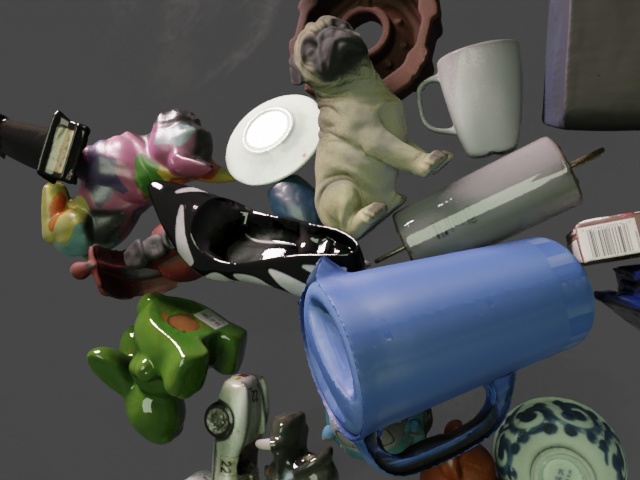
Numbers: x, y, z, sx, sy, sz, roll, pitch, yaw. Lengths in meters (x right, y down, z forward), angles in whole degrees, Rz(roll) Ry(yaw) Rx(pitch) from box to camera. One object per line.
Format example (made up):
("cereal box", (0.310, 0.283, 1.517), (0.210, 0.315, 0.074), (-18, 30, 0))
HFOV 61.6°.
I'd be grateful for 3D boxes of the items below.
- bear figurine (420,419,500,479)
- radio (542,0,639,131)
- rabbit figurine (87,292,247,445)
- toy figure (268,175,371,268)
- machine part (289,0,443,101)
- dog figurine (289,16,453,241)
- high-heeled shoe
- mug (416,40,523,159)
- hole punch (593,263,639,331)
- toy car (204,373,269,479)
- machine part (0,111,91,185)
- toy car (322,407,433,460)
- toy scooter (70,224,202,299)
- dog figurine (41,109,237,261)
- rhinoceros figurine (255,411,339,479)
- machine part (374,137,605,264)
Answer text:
("bear figurine", (0.149, 0.281, 0.499), (0.132, 0.120, 0.195), (12, 83, 16))
("radio", (0.228, -0.158, 0.439), (0.073, 0.229, 0.131), (3, 103, 17))
("rabbit figurine", (-0.191, 0.159, 0.627), (0.159, 0.121, 0.170), (26, 108, 13))
("toy figure", (0.000, -0.003, 0.606), (0.064, 0.058, 0.154), (-37, 79, 18))
("machine part", (0.052, -0.228, 0.610), (0.180, 0.056, 0.179), (-2, 83, 19))
("dog figurine", (0.017, -0.104, 0.546), (0.172, 0.121, 0.190), (-43, 84, 8))
("high-heeled shoe", (-0.073, -0.013, 0.541), (0.249, 0.145, 0.086), (34, 56, 1))
("mug", (0.158, -0.137, 0.552), (0.110, 0.081, 0.107), (-11, 90, 13))
("hole punch", (0.317, 0.053, 0.456), (0.116, 0.142, 0.092), (33, 98, 5))
("toy car", (-0.094, 0.253, 0.603), (0.056, 0.073, 0.201), (1, 85, 20))
("machine part", (-0.331, -0.112, 0.627), (0.139, 0.039, 0.084), (13, 93, 19))
("toy car", (0.051, 0.153, 0.550), (0.109, 0.103, 0.161), (-9, 84, 17))
("toy scooter", (-0.207, 0.024, 0.633), (0.184, 0.135, 0.075), (-23, 76, 14))
("dog figurine", (-0.219, -0.064, 0.662), (0.219, 0.108, 0.191), (4, 85, 17))
("rhinoceros figurine", (-0.014, 0.280, 0.574), (0.112, 0.073, 0.190), (-8, 90, 39))
("machine part", (0.164, -0.031, 0.540), (0.243, 0.079, 0.079), (-26, 77, 14))
